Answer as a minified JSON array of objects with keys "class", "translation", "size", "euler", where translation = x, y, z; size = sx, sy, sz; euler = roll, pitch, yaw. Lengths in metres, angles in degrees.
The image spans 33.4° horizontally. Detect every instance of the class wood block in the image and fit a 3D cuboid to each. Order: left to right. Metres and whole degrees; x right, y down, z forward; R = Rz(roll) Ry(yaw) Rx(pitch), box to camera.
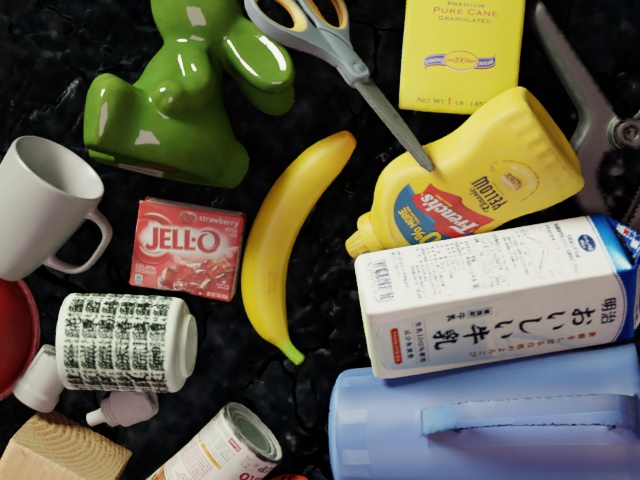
[{"class":"wood block","translation":[-0.254,0.262,0.917],"size":[0.091,0.090,0.206],"euler":[28,100,-1]}]

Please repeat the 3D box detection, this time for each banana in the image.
[{"class":"banana","translation":[-0.025,0.001,0.880],"size":[0.069,0.037,0.198],"euler":[13,99,-1]}]

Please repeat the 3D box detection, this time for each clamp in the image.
[{"class":"clamp","translation":[0.251,-0.091,0.838],"size":[0.164,0.036,0.210],"euler":[-4,101,6]}]

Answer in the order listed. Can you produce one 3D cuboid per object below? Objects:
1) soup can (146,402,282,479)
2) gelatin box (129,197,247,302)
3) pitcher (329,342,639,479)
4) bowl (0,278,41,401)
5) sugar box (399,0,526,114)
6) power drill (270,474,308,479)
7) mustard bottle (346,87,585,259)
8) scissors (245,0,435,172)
[{"class":"soup can","translation":[-0.090,0.194,0.901],"size":[0.068,0.068,0.102],"euler":[45,100,-3]},{"class":"gelatin box","translation":[-0.111,0.007,0.892],"size":[0.089,0.030,0.073],"euler":[10,100,3]},{"class":"pitcher","translation":[0.132,0.148,0.831],"size":[0.243,0.145,0.149],"euler":[-4,118,12]},{"class":"bowl","translation":[-0.321,0.081,0.898],"size":[0.162,0.055,0.162],"euler":[-1,103,-4]},{"class":"sugar box","translation":[0.113,-0.188,0.831],"size":[0.093,0.048,0.176],"euler":[4,101,4]},{"class":"power drill","translation":[0.045,0.288,0.909],"size":[0.188,0.057,0.184],"euler":[-5,99,6]},{"class":"mustard bottle","translation":[0.101,-0.035,0.837],"size":[0.192,0.058,0.096],"euler":[-30,124,25]},{"class":"scissors","translation":[0.008,-0.131,0.807],"size":[0.096,0.016,0.202],"euler":[-9,63,-32]}]
